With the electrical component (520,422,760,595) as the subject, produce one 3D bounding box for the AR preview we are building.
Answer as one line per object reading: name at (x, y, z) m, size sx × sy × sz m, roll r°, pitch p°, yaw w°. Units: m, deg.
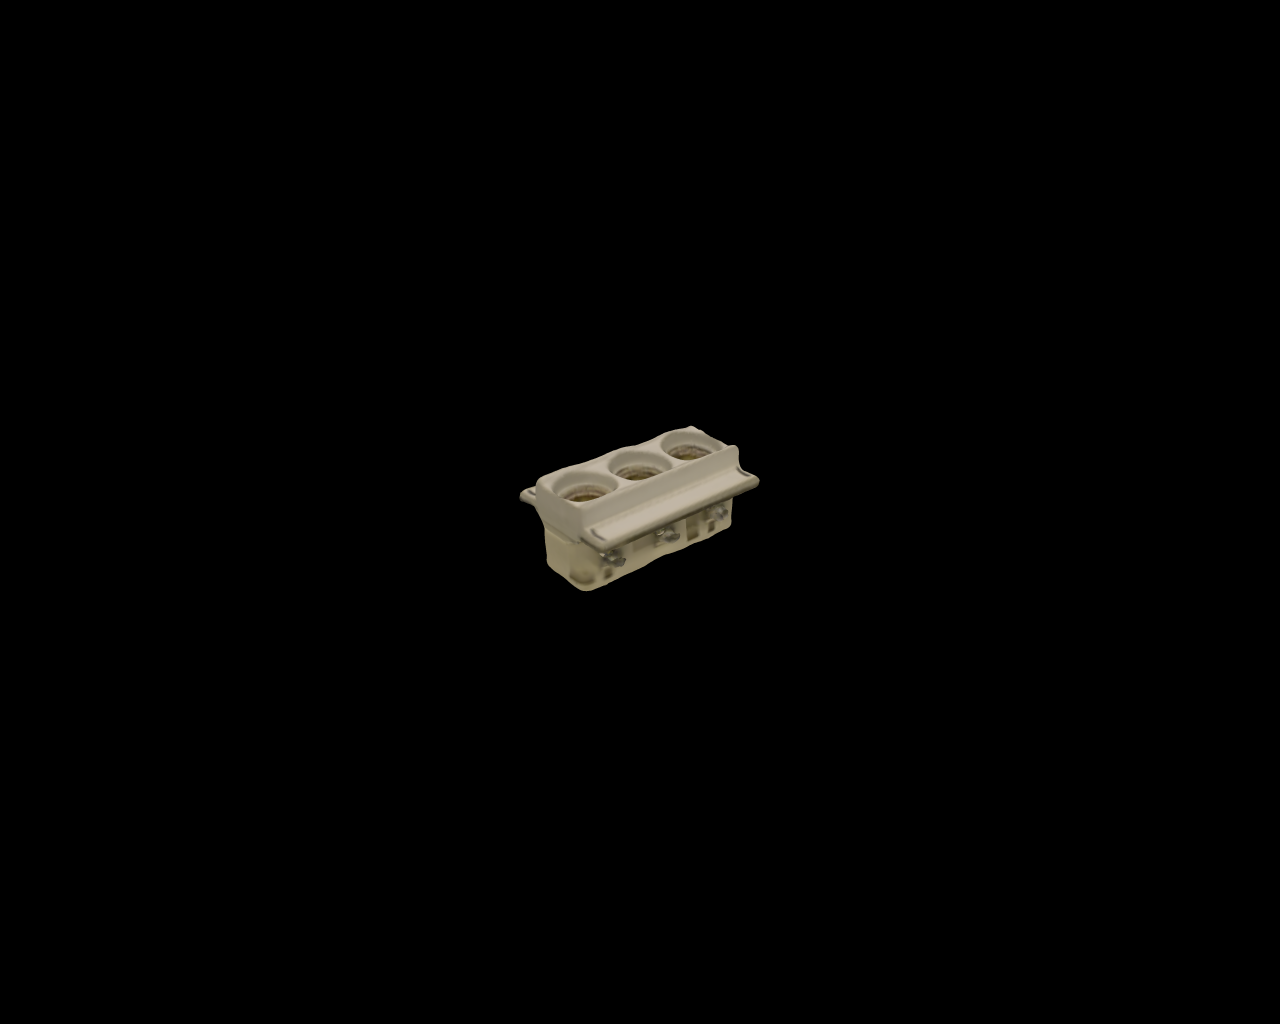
electrical component at (0.001, -0.003, 0.650) m, size 0.121 × 0.063 × 0.079 m, roll -22°, pitch 37°, yaw -33°
